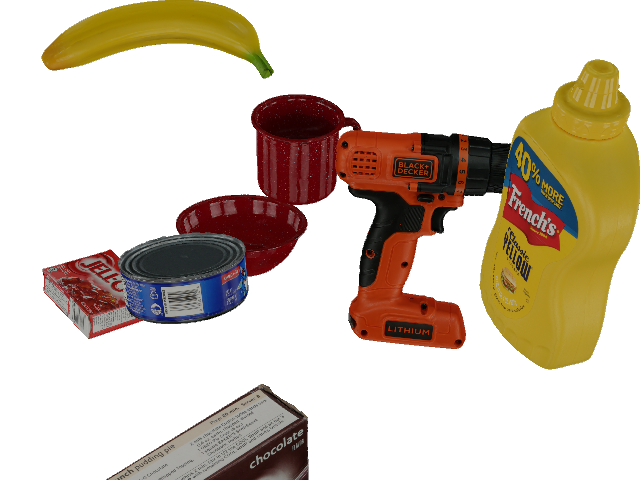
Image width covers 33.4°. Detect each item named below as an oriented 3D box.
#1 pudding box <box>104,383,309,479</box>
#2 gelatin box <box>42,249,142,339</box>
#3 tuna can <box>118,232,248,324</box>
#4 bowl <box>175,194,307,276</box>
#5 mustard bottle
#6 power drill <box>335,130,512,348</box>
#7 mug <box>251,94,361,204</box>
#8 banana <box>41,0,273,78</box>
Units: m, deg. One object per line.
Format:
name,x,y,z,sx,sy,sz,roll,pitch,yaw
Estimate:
pudding box,-0.056,0.133,0.503,0.113,0.090,0.039,-30,46,-34
gelatin box,-0.203,0.047,0.982,0.073,0.030,0.089,-18,39,-36
tuna can,-0.092,0.025,0.722,0.086,0.034,0.086,-4,20,1
bowl,-0.097,0.000,1.319,0.162,0.055,0.162,1,27,-1
mustard bottle,0.143,-0.020,0.626,0.058,0.192,0.096,-10,44,-16
power drill,0.100,-0.002,0.930,0.184,0.188,0.057,6,17,3
mug,-0.012,-0.092,1.080,0.117,0.081,0.093,-14,40,-20
banana,-0.139,-0.178,0.924,0.197,0.069,0.037,0,-33,-3
